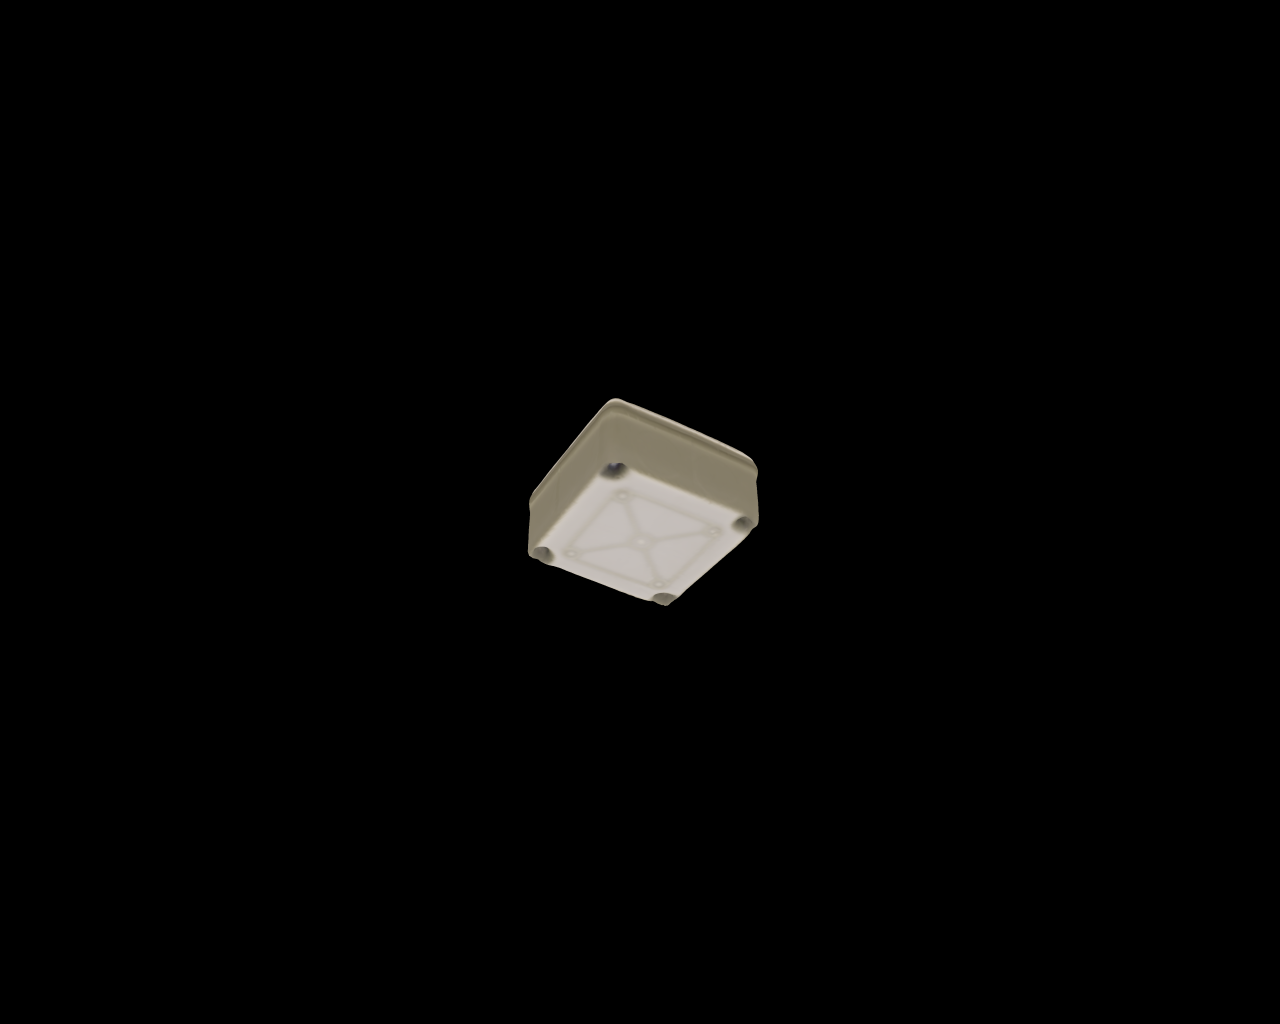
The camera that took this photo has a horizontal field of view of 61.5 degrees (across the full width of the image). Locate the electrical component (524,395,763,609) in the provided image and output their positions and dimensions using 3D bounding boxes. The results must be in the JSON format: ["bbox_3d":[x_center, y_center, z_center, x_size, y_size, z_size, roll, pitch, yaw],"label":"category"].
[{"bbox_3d":[0.001,-0.003,0.650,0.109,0.056,0.108,22,-45,-24],"label":"electrical component"}]
